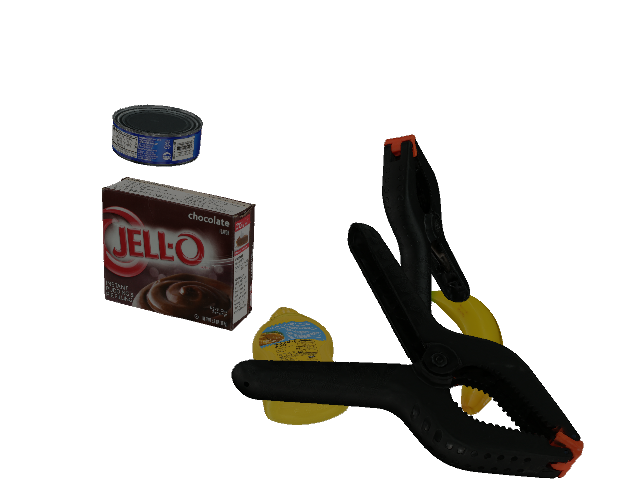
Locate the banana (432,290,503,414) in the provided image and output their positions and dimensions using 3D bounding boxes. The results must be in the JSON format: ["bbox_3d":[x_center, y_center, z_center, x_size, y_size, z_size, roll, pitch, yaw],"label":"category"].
[{"bbox_3d":[0.157,0.107,1.119,0.069,0.037,0.198,-25,33,4],"label":"banana"}]

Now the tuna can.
[{"bbox_3d":[-0.157,-0.101,1.025,0.086,0.034,0.086,6,24,-3],"label":"tuna can"}]

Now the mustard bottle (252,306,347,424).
[{"bbox_3d":[-0.031,0.136,1.258,0.096,0.058,0.192,-7,31,-8],"label":"mustard bottle"}]

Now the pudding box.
[{"bbox_3d":[-0.105,0.008,0.782,0.114,0.090,0.039,11,24,19],"label":"pudding box"}]

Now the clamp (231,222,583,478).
[{"bbox_3d":[0.060,0.088,0.664,0.210,0.036,0.164,35,50,16],"label":"clamp"}]

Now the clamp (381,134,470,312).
[{"bbox_3d":[0.083,-0.001,0.918,0.039,0.171,0.120,-13,16,24],"label":"clamp"}]
